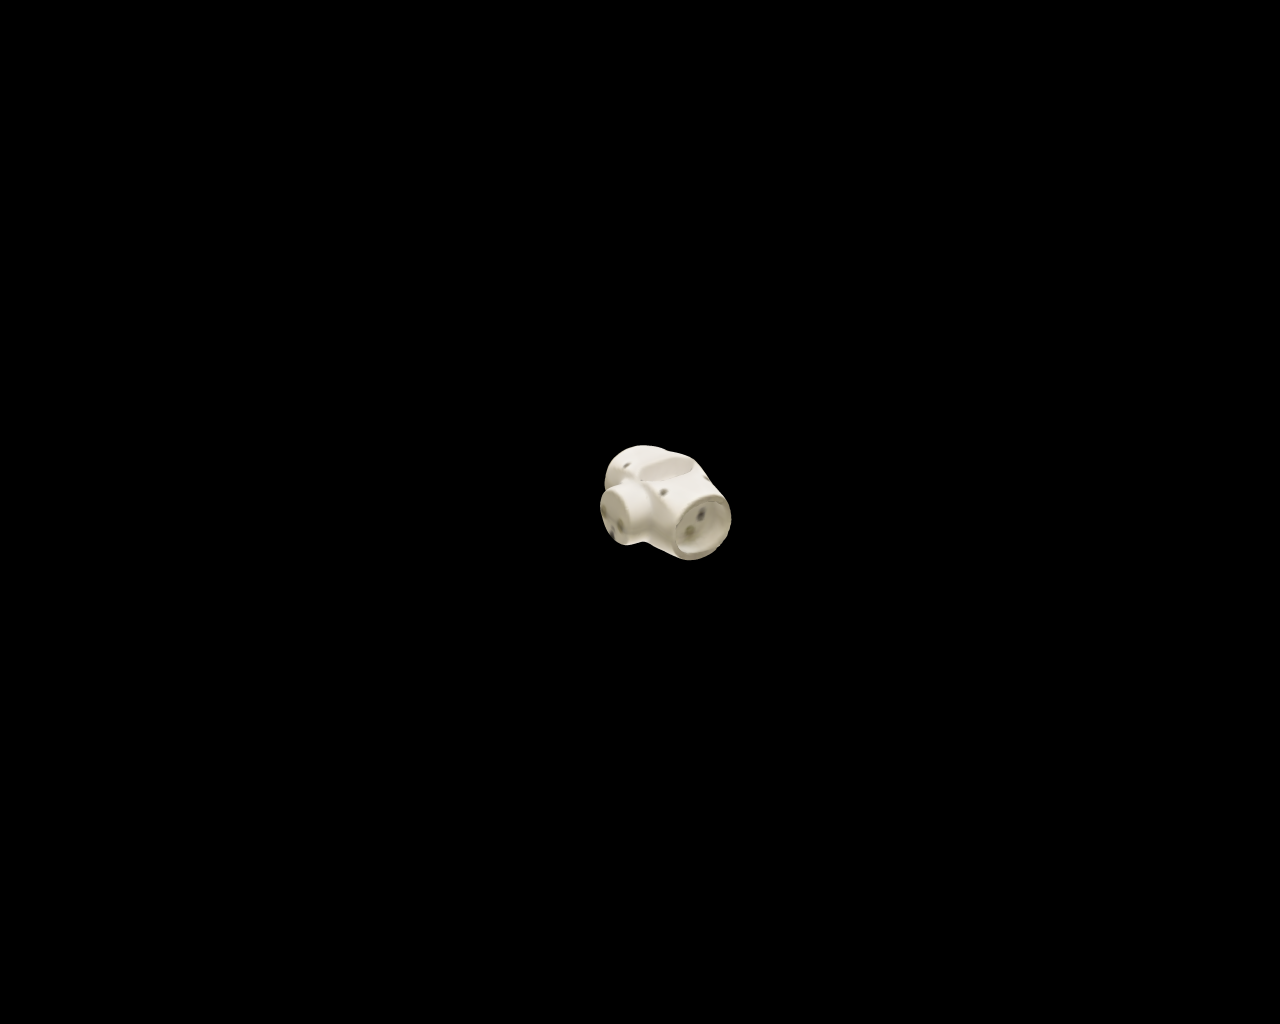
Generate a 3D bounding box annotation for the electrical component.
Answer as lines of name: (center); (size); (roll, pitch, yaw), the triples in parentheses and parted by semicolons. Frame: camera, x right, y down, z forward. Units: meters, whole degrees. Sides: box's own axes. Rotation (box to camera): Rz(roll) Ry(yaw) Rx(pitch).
electrical component: (0.001, -0.003, 0.650); (0.079, 0.043, 0.077); (-18, 36, -27)
